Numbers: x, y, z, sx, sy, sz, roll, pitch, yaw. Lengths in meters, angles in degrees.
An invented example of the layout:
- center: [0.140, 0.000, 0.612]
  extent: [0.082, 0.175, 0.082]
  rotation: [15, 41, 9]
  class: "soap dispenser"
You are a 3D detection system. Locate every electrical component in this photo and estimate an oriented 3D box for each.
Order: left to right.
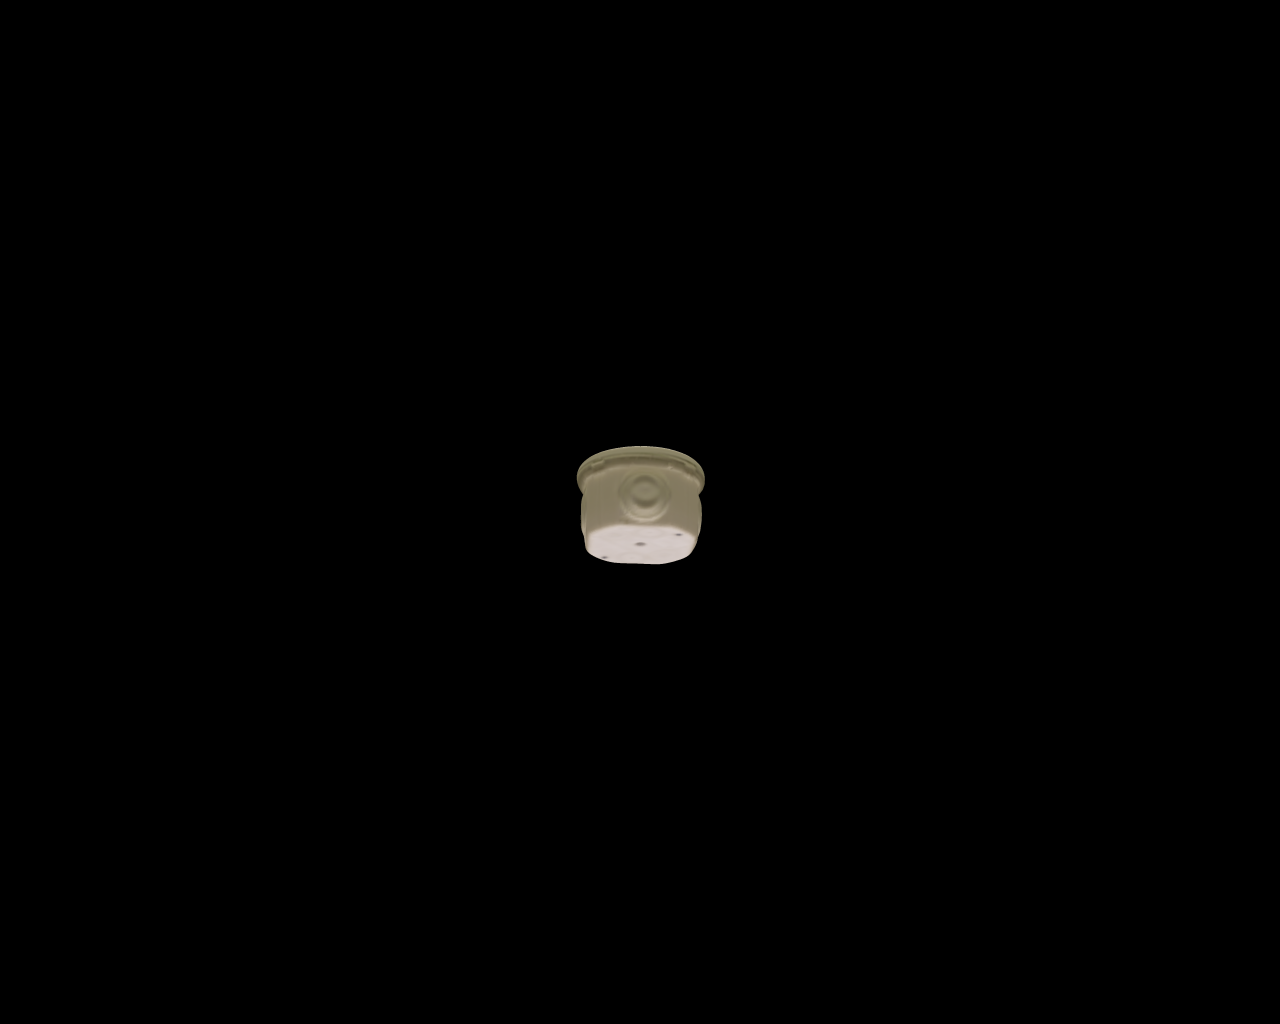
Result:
- center: [0.001, -0.003, 0.650]
  extent: [0.080, 0.051, 0.080]
  rotation: [0, -23, 0]
  class: "electrical component"
